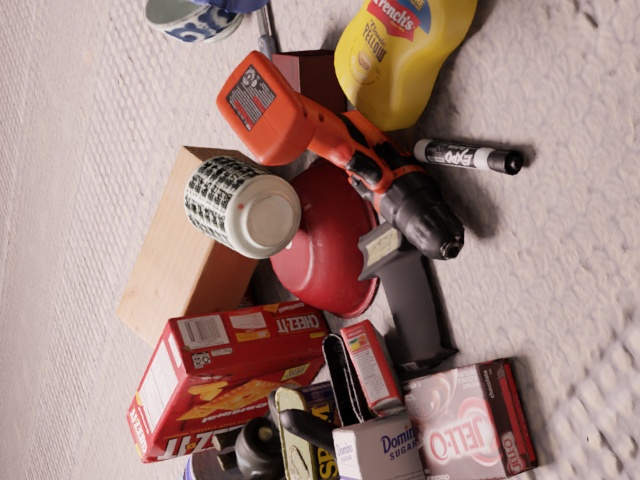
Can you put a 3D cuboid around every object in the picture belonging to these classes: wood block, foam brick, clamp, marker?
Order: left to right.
[{"bbox_3d":[-0.125,0.013,1.133,0.090,0.090,0.206,36,111,31],"label":"wood block"},{"bbox_3d":[-0.009,-0.137,0.999,0.053,0.051,0.078,21,116,57],"label":"foam brick"},{"bbox_3d":[0.026,0.181,0.955,0.039,0.120,0.171,-21,103,41],"label":"clamp"},{"bbox_3d":[0.115,-0.064,0.827,0.121,0.020,0.020,17,112,59],"label":"marker"}]

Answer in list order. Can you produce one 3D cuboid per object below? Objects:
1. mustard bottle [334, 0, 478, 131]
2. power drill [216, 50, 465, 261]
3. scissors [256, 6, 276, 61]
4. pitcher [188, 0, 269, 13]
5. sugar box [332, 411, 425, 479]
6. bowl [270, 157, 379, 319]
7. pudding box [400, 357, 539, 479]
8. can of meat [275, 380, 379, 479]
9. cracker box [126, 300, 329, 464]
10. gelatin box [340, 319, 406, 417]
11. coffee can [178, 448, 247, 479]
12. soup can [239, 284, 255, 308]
[{"bbox_3d":[0.074,-0.180,0.828,0.096,0.058,0.192,63,146,26],"label":"mustard bottle"},{"bbox_3d":[0.018,-0.065,0.841,0.057,0.187,0.185,-51,46,13],"label":"power drill"},{"bbox_3d":[-0.061,-0.187,1.115,0.096,0.016,0.202,-44,60,56],"label":"scissors"},{"bbox_3d":[-0.070,-0.347,0.983,0.149,0.144,0.243,45,136,14],"label":"pitcher"},{"bbox_3d":[0.071,0.240,0.917,0.048,0.093,0.176,-17,82,61],"label":"sugar box"},{"bbox_3d":[-0.007,0.001,1.030,0.162,0.055,0.162,25,119,57],"label":"bowl"},{"bbox_3d":[0.118,0.148,0.861,0.114,0.039,0.090,-29,72,60],"label":"pudding box"},{"bbox_3d":[0.011,0.184,1.019,0.058,0.083,0.102,-4,94,61],"label":"can of meat"},{"bbox_3d":[-0.099,0.152,1.127,0.072,0.163,0.214,67,148,28],"label":"cracker box"},{"bbox_3d":[0.049,0.115,0.944,0.089,0.030,0.073,55,-166,-71],"label":"gelatin box"},{"bbox_3d":[-0.119,0.297,1.269,0.103,0.102,0.140,65,148,27],"label":"coffee can"},{"bbox_3d":[-0.104,0.089,1.218,0.069,0.068,0.102,-36,67,59],"label":"soup can"}]
